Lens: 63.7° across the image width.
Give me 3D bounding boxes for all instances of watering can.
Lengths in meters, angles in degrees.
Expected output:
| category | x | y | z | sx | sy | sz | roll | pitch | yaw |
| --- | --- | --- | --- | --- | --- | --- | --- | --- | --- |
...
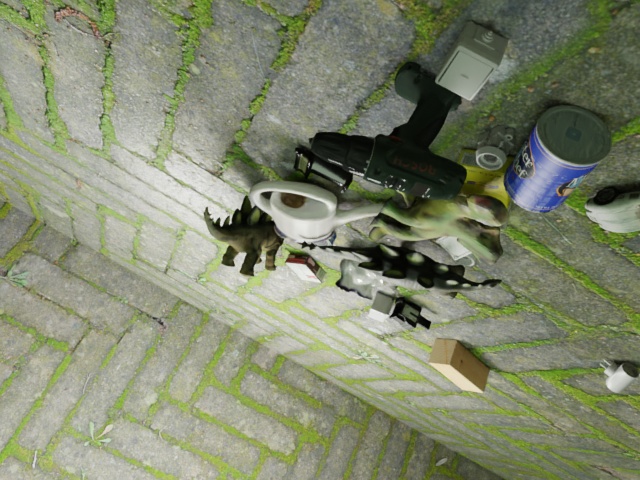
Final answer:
| category | x | y | z | sx | sy | sz | roll | pitch | yaw |
| --- | --- | --- | --- | --- | --- | --- | --- | --- | --- |
| watering can | 0.004 | -0.062 | 1.228 | 0.348 | 0.106 | 0.220 | 12 | 157 | 5 |

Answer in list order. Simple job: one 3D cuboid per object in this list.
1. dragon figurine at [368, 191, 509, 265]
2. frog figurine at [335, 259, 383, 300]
| category | x | y | z | sx | sy | sz | roll | pitch | yaw |
| --- | --- | --- | --- | --- | --- | --- | --- | --- | --- |
| dragon figurine | 0.233 | -0.016 | 1.002 | 0.243 | 0.124 | 0.404 | 35 | 163 | 6 |
| frog figurine | 0.132 | 0.072 | 1.400 | 0.137 | 0.125 | 0.157 | 35 | 118 | 0 |
